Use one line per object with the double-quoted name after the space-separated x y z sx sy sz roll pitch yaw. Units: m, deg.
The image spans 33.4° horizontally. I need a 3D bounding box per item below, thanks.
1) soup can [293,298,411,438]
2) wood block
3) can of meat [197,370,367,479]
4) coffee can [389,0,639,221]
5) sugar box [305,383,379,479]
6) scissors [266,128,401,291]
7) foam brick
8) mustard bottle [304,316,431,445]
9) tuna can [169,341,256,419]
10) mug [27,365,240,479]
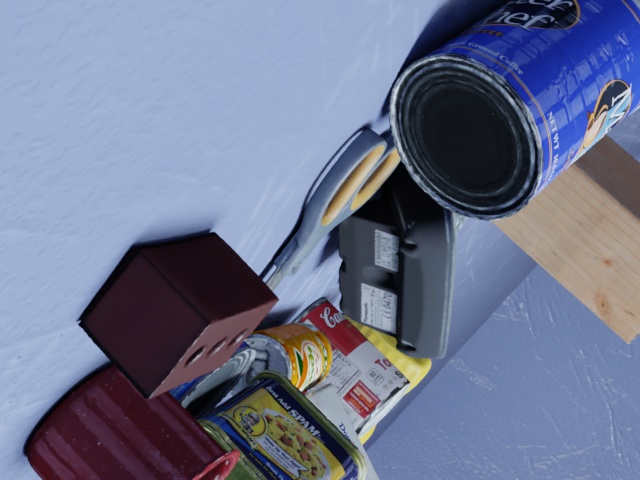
0.017 0.108 0.892 0.068 0.102 0.068 -43 165 -14 "soup can"
0.215 -0.029 0.878 0.090 0.206 0.090 -30 159 -50 "wood block"
-0.033 0.144 0.685 0.083 0.102 0.058 -27 157 -56 "can of meat"
0.123 -0.089 0.632 0.140 0.103 0.103 -37 164 -36 "coffee can"
-0.050 0.190 0.827 0.176 0.093 0.048 -30 173 21 "sugar box"
-0.005 0.001 0.693 0.096 0.016 0.202 -31 160 -49 "scissors"
-0.066 0.035 0.516 0.053 0.051 0.078 -51 167 20 "foam brick"
0.019 0.157 1.060 0.192 0.096 0.058 -52 167 25 "mustard bottle"
-0.082 0.088 0.669 0.086 0.034 0.086 -43 167 -13 "tuna can"
-0.110 0.129 0.595 0.093 0.081 0.117 -33 162 -45 "mug"
